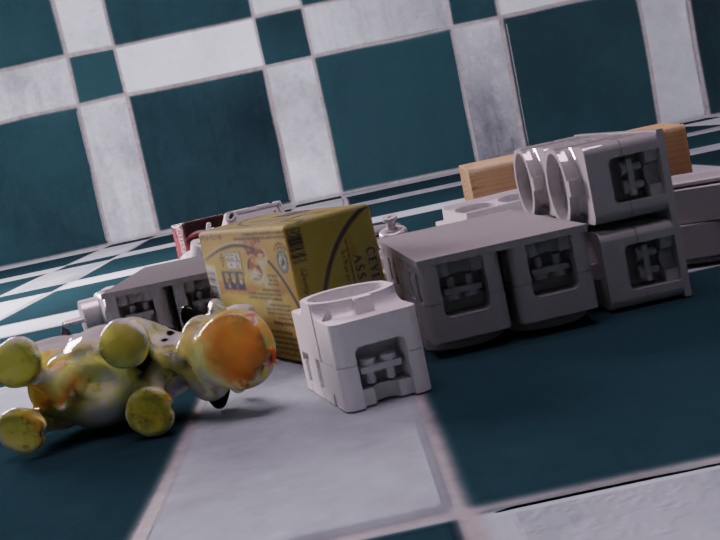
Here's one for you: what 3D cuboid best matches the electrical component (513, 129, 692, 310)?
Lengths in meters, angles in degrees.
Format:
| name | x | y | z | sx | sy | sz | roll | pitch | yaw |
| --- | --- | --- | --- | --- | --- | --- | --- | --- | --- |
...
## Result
| name | x | y | z | sx | sy | sz | roll | pitch | yaw |
| --- | --- | --- | --- | --- | --- | --- | --- | --- | --- |
| electrical component | 0.160 | -0.039 | 0.753 | 0.060 | 0.105 | 0.186 | -12 | 7 | -3 |

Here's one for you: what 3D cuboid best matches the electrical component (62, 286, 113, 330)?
| name | x | y | z | sx | sy | sz | roll | pitch | yaw |
| --- | --- | --- | --- | --- | --- | --- | --- | --- | --- |
| electrical component | -0.254 | 0.043 | 1.062 | 0.079 | 0.043 | 0.077 | -16 | 8 | -21 |

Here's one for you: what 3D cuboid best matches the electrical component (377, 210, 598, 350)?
| name | x | y | z | sx | sy | sz | roll | pitch | yaw |
| --- | --- | --- | --- | --- | --- | --- | --- | --- | --- |
| electrical component | 0.080 | 0.004 | 0.732 | 0.105 | 0.060 | 0.186 | -13 | 7 | -5 |

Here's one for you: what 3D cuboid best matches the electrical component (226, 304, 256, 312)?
| name | x | y | z | sx | sy | sz | roll | pitch | yaw |
| --- | --- | --- | --- | --- | --- | --- | --- | --- | --- |
| electrical component | -0.099 | 0.050 | 0.739 | 0.062 | 0.043 | 0.043 | -17 | 8 | -26 |

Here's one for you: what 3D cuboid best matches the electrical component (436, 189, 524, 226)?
| name | x | y | z | sx | sy | sz | roll | pitch | yaw |
| --- | --- | --- | --- | --- | --- | --- | --- | --- | --- |
| electrical component | 0.137 | -0.033 | 0.901 | 0.121 | 0.063 | 0.079 | -14 | 15 | -19 |

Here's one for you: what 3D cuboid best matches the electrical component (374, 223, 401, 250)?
| name | x | y | z | sx | sy | sz | roll | pitch | yaw |
| --- | --- | --- | --- | --- | --- | --- | --- | --- | --- |
| electrical component | 0.000 | 0.000 | 0.896 | 0.061 | 0.061 | 0.096 | -8 | 8 | 32 |

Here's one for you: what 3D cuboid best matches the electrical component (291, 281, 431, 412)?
| name | x | y | z | sx | sy | sz | roll | pitch | yaw |
| --- | --- | --- | --- | --- | --- | --- | --- | --- | --- |
| electrical component | -0.002 | 0.039 | 0.603 | 0.050 | 0.055 | 0.089 | -14 | 7 | -16 |

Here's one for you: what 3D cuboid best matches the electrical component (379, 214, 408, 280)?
| name | x | y | z | sx | sy | sz | roll | pitch | yaw |
| --- | --- | --- | --- | --- | --- | --- | --- | --- | --- |
| electrical component | 0.032 | -0.006 | 0.850 | 0.040 | 0.078 | 0.040 | -13 | 21 | 5 |

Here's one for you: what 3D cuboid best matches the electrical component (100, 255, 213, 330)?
| name | x | y | z | sx | sy | sz | roll | pitch | yaw |
| --- | --- | --- | --- | --- | --- | --- | --- | --- | --- |
| electrical component | -0.148 | 0.027 | 0.941 | 0.105 | 0.060 | 0.186 | -12 | 7 | 1 |

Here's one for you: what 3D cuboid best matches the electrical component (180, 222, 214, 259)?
| name | x | y | z | sx | sy | sz | roll | pitch | yaw |
| --- | --- | --- | --- | --- | --- | --- | --- | --- | --- |
| electrical component | -0.153 | -0.007 | 1.076 | 0.043 | 0.079 | 0.077 | 1 | 18 | -23 |

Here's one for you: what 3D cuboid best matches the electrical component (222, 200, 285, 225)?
| name | x | y | z | sx | sy | sz | roll | pitch | yaw |
| --- | --- | --- | --- | --- | --- | --- | --- | --- | --- |
| electrical component | -0.098 | -0.011 | 1.091 | 0.062 | 0.096 | 0.061 | -15 | -21 | -20 |

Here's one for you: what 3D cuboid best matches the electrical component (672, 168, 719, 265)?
| name | x | y | z | sx | sy | sz | roll | pitch | yaw |
| --- | --- | --- | --- | --- | --- | --- | --- | --- | --- |
| electrical component | 0.263 | -0.040 | 0.771 | 0.096 | 0.061 | 0.061 | -9 | 8 | 26 |
